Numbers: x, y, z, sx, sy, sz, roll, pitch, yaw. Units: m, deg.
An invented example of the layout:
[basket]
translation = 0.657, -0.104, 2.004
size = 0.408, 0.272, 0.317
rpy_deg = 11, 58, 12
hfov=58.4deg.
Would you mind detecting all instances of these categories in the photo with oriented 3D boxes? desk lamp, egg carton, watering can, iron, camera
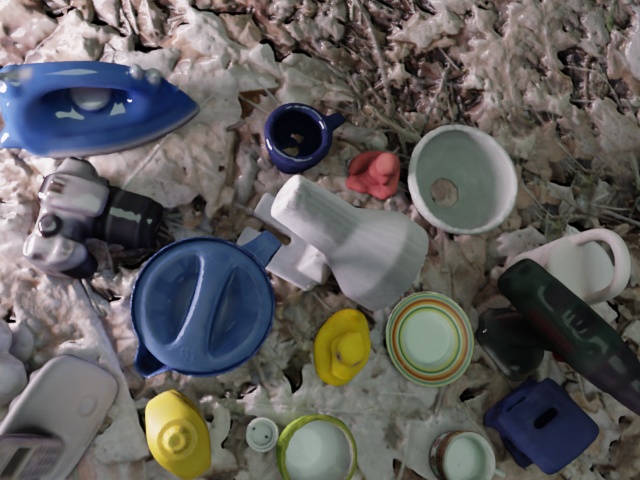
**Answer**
[desk lamp]
translation = 0.007, 0.003, 0.708
size = 0.203, 0.213, 0.118
rpy_deg = 28, 72, -4
[egg carton]
translation = -0.421, 0.156, 0.654
size = 0.150, 0.069, 0.107
rpy_deg = -22, 82, -16
[watering can]
translation = 0.339, 0.046, 0.779
size = 0.173, 0.194, 0.101
rpy_deg = -21, 81, -16
[iron]
translation = -0.284, -0.188, 0.731
size = 0.259, 0.141, 0.118
rpy_deg = -9, 78, -14
[camera]
translation = -0.275, -0.021, 0.713
size = 0.137, 0.100, 0.143
rpy_deg = 15, 74, -8

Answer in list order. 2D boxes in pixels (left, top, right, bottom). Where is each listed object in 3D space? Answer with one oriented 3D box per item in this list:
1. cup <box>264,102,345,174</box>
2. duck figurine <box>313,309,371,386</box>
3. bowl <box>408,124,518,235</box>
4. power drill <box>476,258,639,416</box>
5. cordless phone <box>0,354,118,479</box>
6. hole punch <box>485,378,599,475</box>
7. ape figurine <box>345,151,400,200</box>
[cup]
translation = -0.025, -0.136, 0.798
size = 0.118, 0.095, 0.091
rpy_deg = -27, 83, -17
[duck figurine]
translation = 0.036, 0.138, 0.748
size = 0.077, 0.086, 0.104
rpy_deg = 22, 73, -6
[bowl]
translation = 0.199, -0.080, 0.843
size = 0.167, 0.074, 0.167
rpy_deg = 3, 76, -11
[power drill]
translation = 0.300, 0.132, 0.742
size = 0.076, 0.208, 0.229
rpy_deg = -39, 87, -18
[cordless phone]
translation = -0.296, 0.195, 0.610
size = 0.094, 0.185, 0.148
rpy_deg = 27, 72, -4
[hole punch]
translation = 0.298, 0.249, 0.774
size = 0.109, 0.091, 0.101
rpy_deg = -31, 84, -17
[ape figurine]
translation = 0.085, -0.098, 0.814
size = 0.076, 0.092, 0.078
rpy_deg = -33, 85, -17
